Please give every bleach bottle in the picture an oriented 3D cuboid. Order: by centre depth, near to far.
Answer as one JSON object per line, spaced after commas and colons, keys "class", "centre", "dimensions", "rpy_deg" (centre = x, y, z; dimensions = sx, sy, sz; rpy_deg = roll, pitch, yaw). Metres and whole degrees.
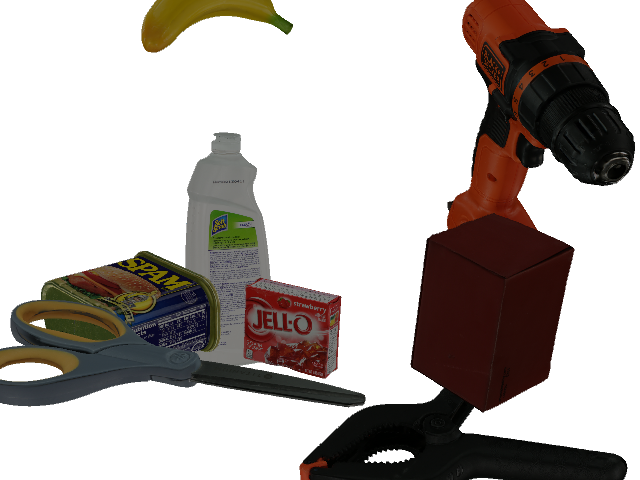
{"class": "bleach bottle", "centre": [-0.097, 0.009, 1.163], "dimensions": [0.102, 0.251, 0.068], "rpy_deg": [-5, 15, -29]}

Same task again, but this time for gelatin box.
{"class": "gelatin box", "centre": [-0.027, 0.080, 0.977], "dimensions": [0.089, 0.073, 0.030], "rpy_deg": [12, 19, 25]}

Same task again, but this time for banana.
{"class": "banana", "centre": [-0.105, -0.218, 1.007], "dimensions": [0.070, 0.037, 0.197], "rpy_deg": [46, 39, 19]}

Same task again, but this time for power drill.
{"class": "power drill", "centre": [0.137, -0.046, 0.697], "dimensions": [0.057, 0.188, 0.184], "rpy_deg": [-8, 42, -12]}

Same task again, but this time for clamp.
{"class": "clamp", "centre": [0.082, 0.135, 0.748], "dimensions": [0.209, 0.036, 0.165], "rpy_deg": [-9, 29, -12]}

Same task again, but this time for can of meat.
{"class": "can of meat", "centre": [-0.134, 0.052, 0.747], "dimensions": [0.083, 0.057, 0.102], "rpy_deg": [-17, 27, -42]}

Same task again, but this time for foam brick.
{"class": "foam brick", "centre": [0.083, 0.034, 0.526], "dimensions": [0.052, 0.078, 0.051], "rpy_deg": [-18, 36, -37]}

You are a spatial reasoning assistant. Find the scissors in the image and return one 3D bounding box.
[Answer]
{"class": "scissors", "centre": [-0.088, 0.070, 0.533], "dimensions": [0.202, 0.016, 0.096], "rpy_deg": [16, 30, 27]}
